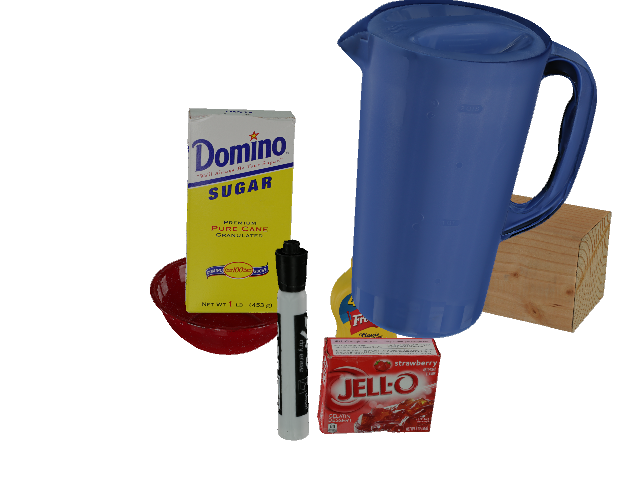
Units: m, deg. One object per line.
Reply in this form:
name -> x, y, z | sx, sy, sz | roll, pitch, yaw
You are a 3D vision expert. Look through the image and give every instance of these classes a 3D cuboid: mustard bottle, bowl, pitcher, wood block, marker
mustard bottle -> 0.062, 0.094, 1.440 | 0.096, 0.192, 0.058 | -4, 21, -7
bowl -> -0.098, 0.073, 1.122 | 0.162, 0.055, 0.162 | 4, 27, -2
pitcher -> 0.098, -0.049, 0.807 | 0.144, 0.243, 0.149 | -20, 38, -36
wood block -> 0.154, 0.008, 1.002 | 0.206, 0.090, 0.090 | 12, 25, 29
marker -> -0.016, 0.059, 0.625 | 0.020, 0.121, 0.020 | 0, 17, 0

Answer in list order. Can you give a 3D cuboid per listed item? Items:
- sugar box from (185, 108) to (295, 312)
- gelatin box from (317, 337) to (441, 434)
sugar box -> -0.072, -0.026, 0.938 | 0.093, 0.176, 0.048 | 0, 16, -8
gelatin box -> 0.045, 0.113, 0.830 | 0.089, 0.073, 0.030 | 1, 27, -7
